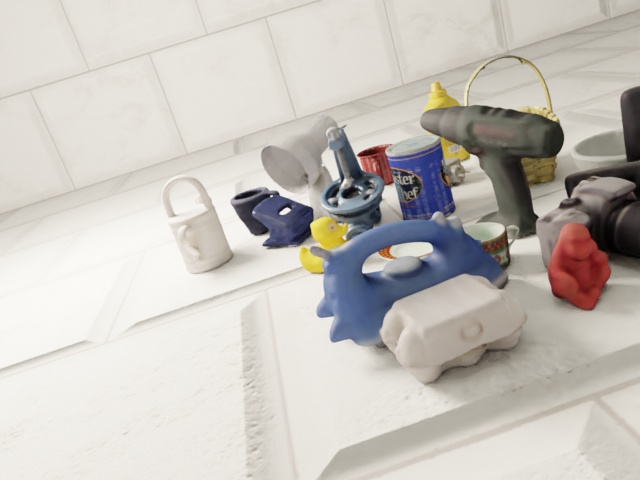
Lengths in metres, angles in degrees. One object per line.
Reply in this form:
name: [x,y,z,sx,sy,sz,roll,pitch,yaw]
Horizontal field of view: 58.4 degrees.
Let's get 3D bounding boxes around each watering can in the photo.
watering can: [-0.258,-0.041,1.171,0.101,0.194,0.172,-21,20,-10]

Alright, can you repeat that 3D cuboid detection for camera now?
camera: [0.369,-0.019,0.718,0.143,0.101,0.136,-24,20,-18]

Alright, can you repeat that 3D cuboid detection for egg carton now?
egg carton: [0.147,0.096,0.641,0.150,0.069,0.107,-21,20,-10]

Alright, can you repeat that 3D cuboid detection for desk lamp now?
desk lamp: [-0.005,-0.142,1.201,0.117,0.214,0.204,3,28,45]

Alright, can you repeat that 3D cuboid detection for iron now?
iron: [0.113,0.033,0.732,0.258,0.142,0.118,-20,20,-8]

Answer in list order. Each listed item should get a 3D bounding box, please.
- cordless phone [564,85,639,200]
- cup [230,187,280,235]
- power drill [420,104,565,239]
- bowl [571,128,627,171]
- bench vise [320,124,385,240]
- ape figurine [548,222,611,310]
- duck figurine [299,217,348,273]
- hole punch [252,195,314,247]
cordless phone: [0.429,-0.125,0.830,0.147,0.185,0.094,-10,21,21]
cup: [-0.131,-0.063,1.271,0.117,0.095,0.092,-9,21,23]
power drill: [0.268,-0.112,0.894,0.076,0.209,0.228,-33,24,-36]
bowl: [0.505,-0.128,0.940,0.167,0.075,0.167,-15,20,6]
bench vise: [0.047,-0.112,1.066,0.121,0.220,0.207,-19,20,-4]
ape figurine: [0.301,0.024,0.672,0.078,0.092,0.076,-19,20,-4]
duck figurine: [0.009,0.004,0.986,0.104,0.086,0.077,-14,20,11]
hole punch: [-0.069,-0.045,1.175,0.100,0.091,0.109,-4,23,33]
